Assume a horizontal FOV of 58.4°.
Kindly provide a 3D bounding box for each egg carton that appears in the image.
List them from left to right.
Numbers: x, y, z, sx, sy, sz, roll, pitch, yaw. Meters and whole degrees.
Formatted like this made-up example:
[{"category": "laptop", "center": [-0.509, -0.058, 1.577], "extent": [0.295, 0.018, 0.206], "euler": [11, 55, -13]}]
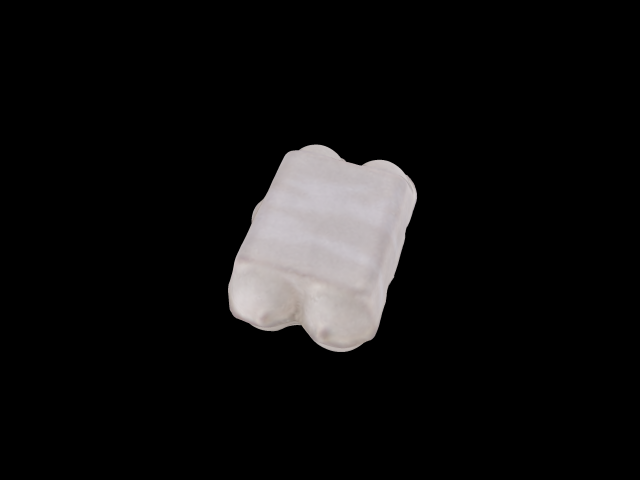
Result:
[{"category": "egg carton", "center": [0.004, 0.001, 0.400], "extent": [0.107, 0.069, 0.150], "euler": [15, 58, 9]}]
